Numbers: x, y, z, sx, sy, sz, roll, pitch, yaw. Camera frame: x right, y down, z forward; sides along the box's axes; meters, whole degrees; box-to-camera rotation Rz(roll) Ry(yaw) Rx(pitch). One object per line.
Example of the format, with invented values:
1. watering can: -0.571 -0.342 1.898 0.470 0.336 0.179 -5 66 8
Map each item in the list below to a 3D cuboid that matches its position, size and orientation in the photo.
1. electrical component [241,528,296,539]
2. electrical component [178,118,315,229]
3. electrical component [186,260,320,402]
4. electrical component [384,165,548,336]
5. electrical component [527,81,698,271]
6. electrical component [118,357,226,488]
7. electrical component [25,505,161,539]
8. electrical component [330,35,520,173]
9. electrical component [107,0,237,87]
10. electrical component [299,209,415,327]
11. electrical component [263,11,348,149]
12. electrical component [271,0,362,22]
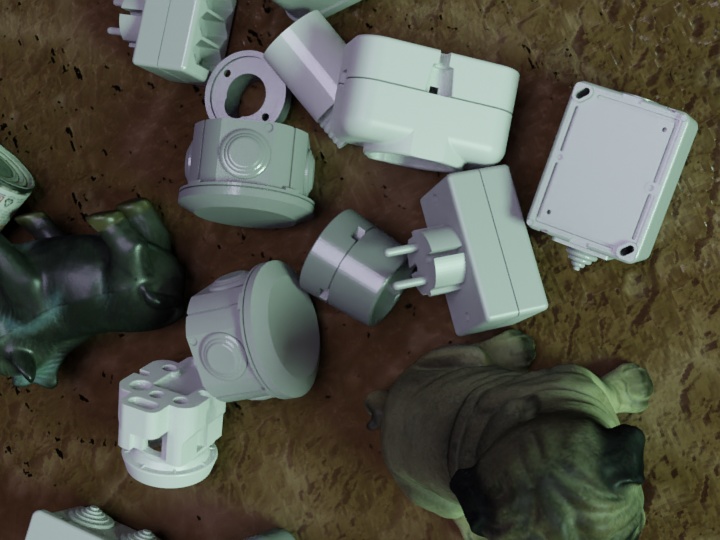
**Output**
1. electrical component: -0.054 0.203 0.626 0.059 0.054 0.095 -23 78 17
2. electrical component: -0.065 -0.056 0.638 0.080 0.080 0.051 2 81 20
3. electrical component: -0.060 0.037 0.628 0.051 0.080 0.080 -12 82 24
4. electrical component: 0.050 -0.007 0.590 0.076 0.047 0.083 -11 80 -19
5. electrical component: 0.134 -0.045 0.578 0.062 0.061 0.096 22 101 20
6. electrical component: -0.114 0.093 0.648 0.058 0.078 0.057 15 112 21
7. electrical component: -0.166 0.202 0.669 0.100 0.048 0.099 18 92 20
8. electrical component: 0.035 -0.089 0.600 0.095 0.054 0.059 11 89 -13
9. electrical component: -0.127 -0.157 0.684 0.077 0.047 0.065 12 90 21
10. electrical component: 0.000 0.000 0.623 0.047 0.055 0.055 32 97 15
11. electrical component: -0.015 -0.109 0.640 0.043 0.043 0.081 -39 91 13
12. electrical component: -0.029 -0.215 0.648 0.078 0.057 0.113 -22 79 17
